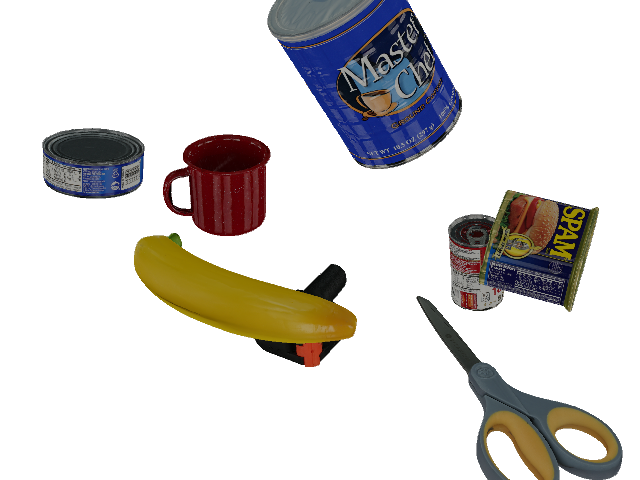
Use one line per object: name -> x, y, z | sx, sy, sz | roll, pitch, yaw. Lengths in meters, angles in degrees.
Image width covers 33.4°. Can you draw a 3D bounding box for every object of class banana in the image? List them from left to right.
banana -> -0.066, 0.028, 0.699 | 0.069, 0.037, 0.198 | -24, 34, -36

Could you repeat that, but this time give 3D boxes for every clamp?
clamp -> -0.033, 0.062, 0.916 | 0.120, 0.039, 0.171 | -11, 16, 1

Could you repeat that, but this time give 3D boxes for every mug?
mug -> -0.111, -0.056, 1.146 | 0.117, 0.081, 0.093 | -11, 33, -18

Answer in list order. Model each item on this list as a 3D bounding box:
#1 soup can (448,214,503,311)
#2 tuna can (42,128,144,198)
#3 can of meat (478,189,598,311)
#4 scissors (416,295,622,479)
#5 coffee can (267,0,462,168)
soup can -> 0.193, 0.029, 1.321 | 0.068, 0.102, 0.068 | -5, 34, 3
tuna can -> -0.195, -0.066, 0.916 | 0.086, 0.034, 0.086 | 5, 24, -2
can of meat -> 0.194, 0.006, 0.950 | 0.084, 0.057, 0.102 | 15, 46, 16
scissors -> 0.126, 0.094, 0.688 | 0.096, 0.016, 0.202 | -1, 33, -6
coffee can -> 0.037, -0.141, 0.841 | 0.103, 0.102, 0.140 | 0, -42, 40
